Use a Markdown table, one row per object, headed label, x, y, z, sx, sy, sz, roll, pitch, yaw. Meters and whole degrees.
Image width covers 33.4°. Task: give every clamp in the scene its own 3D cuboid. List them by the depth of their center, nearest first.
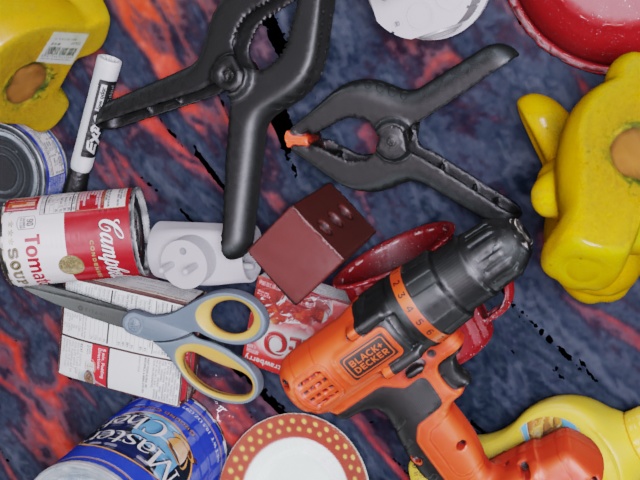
| label | x | y | z | sx | sy | sz | roll | pitch | yaw |
| --- | --- | --- | --- | --- | --- | --- | --- | --- | --- |
| clamp | 0.061 | -0.062 | 0.734 | 0.172 | 0.039 | 0.120 | -6 | 97 | 27 |
| clamp | -0.066 | -0.114 | 0.756 | 0.165 | 0.036 | 0.210 | 36 | 104 | 22 |

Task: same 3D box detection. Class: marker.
| label | x | y | z | sx | sy | sz | roll | pitch | yaw |
| --- | --- | --- | --- | --- | --- | --- | --- | --- | --- |
| marker | -0.177 | -0.084 | 0.822 | 0.020 | 0.020 | 0.121 | 25 | 112 | 11 |

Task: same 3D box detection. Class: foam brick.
| label | x | y | z | sx | sy | sz | roll | pitch | yaw |
| --- | --- | --- | --- | --- | --- | --- | --- | --- | --- |
| foam brick | -0.005 | 0.001 | 0.754 | 0.053 | 0.078 | 0.051 | 47 | 115 | 2 |

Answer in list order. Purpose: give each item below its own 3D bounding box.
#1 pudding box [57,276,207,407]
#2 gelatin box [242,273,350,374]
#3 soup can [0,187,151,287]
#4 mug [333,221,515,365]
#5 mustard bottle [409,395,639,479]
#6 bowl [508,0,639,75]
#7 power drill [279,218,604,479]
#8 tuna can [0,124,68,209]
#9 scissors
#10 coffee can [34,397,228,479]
| label | x | y | z | sx | sy | sz | roll | pitch | yaw |
| --- | --- | --- | --- | --- | --- | --- | --- | --- | --- |
| pudding box | -0.150 | 0.075 | 0.847 | 0.113 | 0.039 | 0.090 | 12 | 106 | 13 |
| gelatin box | -0.009 | 0.069 | 0.800 | 0.089 | 0.030 | 0.073 | 18 | 111 | 15 |
| soup can | -0.183 | -0.002 | 0.805 | 0.102 | 0.068 | 0.068 | -5 | 104 | 1 |
| mug | 0.077 | 0.040 | 0.730 | 0.117 | 0.093 | 0.081 | -22 | 101 | 25 |
| mustard bottle | 0.164 | 0.162 | 0.749 | 0.192 | 0.058 | 0.096 | -27 | 82 | 24 |
| bowl | 0.186 | -0.178 | 0.649 | 0.162 | 0.055 | 0.162 | 5 | 106 | 18 |
| power drill | 0.095 | 0.095 | 0.674 | 0.185 | 0.057 | 0.187 | -36 | 103 | 22 |
| tuna can | -0.245 | -0.056 | 0.846 | 0.086 | 0.033 | 0.086 | 5 | 106 | 18 |
| scissors | -0.123 | 0.050 | 0.803 | 0.202 | 0.016 | 0.096 | 32 | 108 | 5 |
| coffee can | -0.145 | 0.188 | 0.821 | 0.103 | 0.140 | 0.103 | 5 | 106 | 18 |
